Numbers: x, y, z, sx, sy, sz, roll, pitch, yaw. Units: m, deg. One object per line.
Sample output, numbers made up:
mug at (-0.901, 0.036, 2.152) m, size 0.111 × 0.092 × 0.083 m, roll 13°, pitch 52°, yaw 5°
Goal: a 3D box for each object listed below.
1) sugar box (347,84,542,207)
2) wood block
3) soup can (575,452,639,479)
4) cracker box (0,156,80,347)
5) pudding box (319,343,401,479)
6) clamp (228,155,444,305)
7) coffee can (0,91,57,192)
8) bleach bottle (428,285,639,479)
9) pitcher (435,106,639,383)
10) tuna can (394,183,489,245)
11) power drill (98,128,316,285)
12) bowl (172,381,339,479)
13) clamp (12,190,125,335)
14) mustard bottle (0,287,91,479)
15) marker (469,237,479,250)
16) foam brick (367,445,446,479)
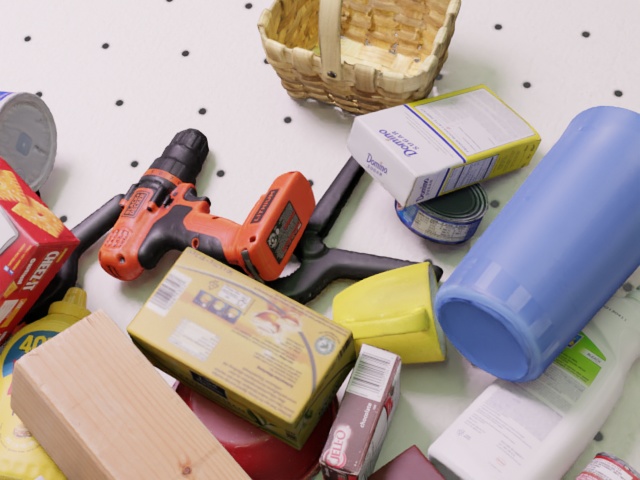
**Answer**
sugar box at (0.120, -0.093, 1.021) m, size 0.175 × 0.048 × 0.093 m, roll -20°, pitch 54°, yaw -34°
wood block at (-0.154, 0.171, 0.874) m, size 0.090 × 0.090 × 0.206 m, roll -33°, pitch 71°, yaw -34°
soup can at (0.218, 0.231, 0.859) m, size 0.102 × 0.068 × 0.069 m, roll -42°, pitch 65°, yaw -16°
cracker box at (-0.344, -0.009, 0.973) m, size 0.214 × 0.072 × 0.164 m, roll 44°, pitch 107°, yaw 16°
pudding box at (0.036, 0.158, 0.906) m, size 0.039 × 0.090 × 0.113 m, roll 18°, pitch 64°, yaw 13°
clamp at (-0.007, 0.001, 1.027) m, size 0.210 × 0.036 × 0.164 m, roll -17°, pitch 59°, yaw -7°
coffee can at (-0.350, -0.101, 1.065) m, size 0.140 × 0.102 × 0.102 m, roll 7°, pitch 61°, yaw 23°
bleach bottle at (0.211, 0.132, 0.915) m, size 0.250 × 0.068 × 0.103 m, roll -40°, pitch 53°, yaw -18°
pitcher at (0.203, 0.006, 0.928) m, size 0.145 × 0.149 × 0.242 m, roll 34°, pitch 62°, yaw 22°
tuna can at (0.115, -0.035, 1.018) m, size 0.086 × 0.034 × 0.086 m, roll 12°, pitch 41°, yaw -11°
power drill at (-0.102, -0.033, 1.020) m, size 0.188 × 0.057 × 0.184 m, roll 5°, pitch 55°, yaw 31°
bowl at (-0.065, 0.148, 0.941) m, size 0.162 × 0.055 × 0.162 m, roll -3°, pitch 60°, yaw 4°
clamp at (-0.256, 0.014, 1.043) m, size 0.120 × 0.039 × 0.171 m, roll -1°, pitch 60°, yaw 18°
mustard bottle at (-0.246, 0.131, 0.966) m, size 0.096 × 0.058 × 0.191 m, roll 9°, pitch 62°, yaw 6°
marker at (0.145, 0.054, 0.993) m, size 0.020 × 0.020 × 0.121 m, roll 4°, pitch 62°, yaw 8°
foam brick at (0.083, 0.220, 0.875) m, size 0.053 × 0.051 × 0.078 m, roll -29°, pitch 46°, yaw -17°
